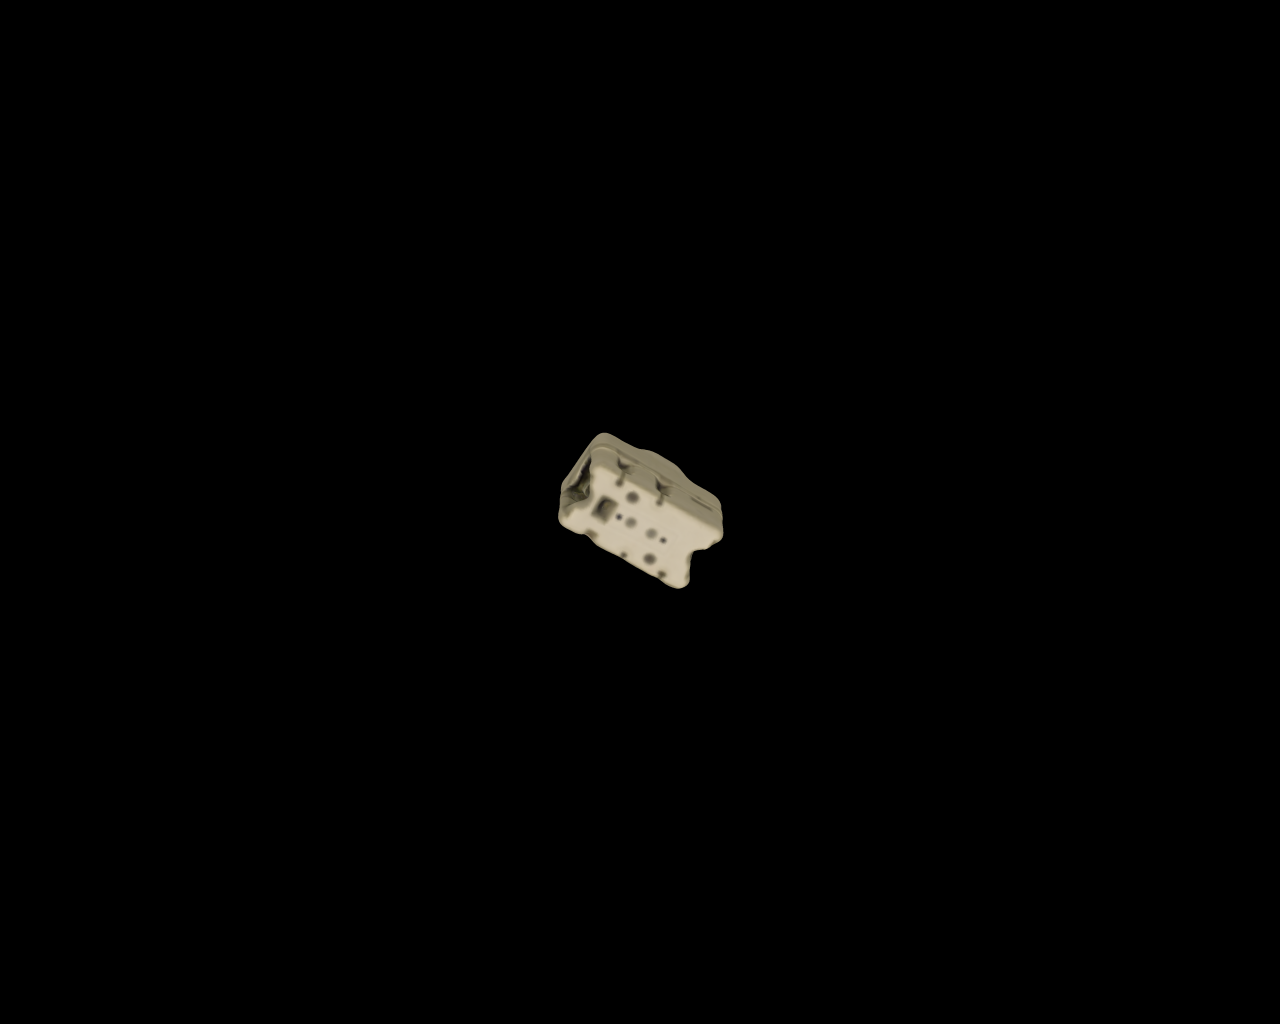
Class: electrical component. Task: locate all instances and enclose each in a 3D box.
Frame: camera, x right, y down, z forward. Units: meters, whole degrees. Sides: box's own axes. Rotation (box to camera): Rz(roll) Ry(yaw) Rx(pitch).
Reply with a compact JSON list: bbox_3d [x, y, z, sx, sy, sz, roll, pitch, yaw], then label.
[{"bbox_3d":[0.001,-0.003,0.650,0.089,0.050,0.056,30,23,-14],"label":"electrical component"}]
